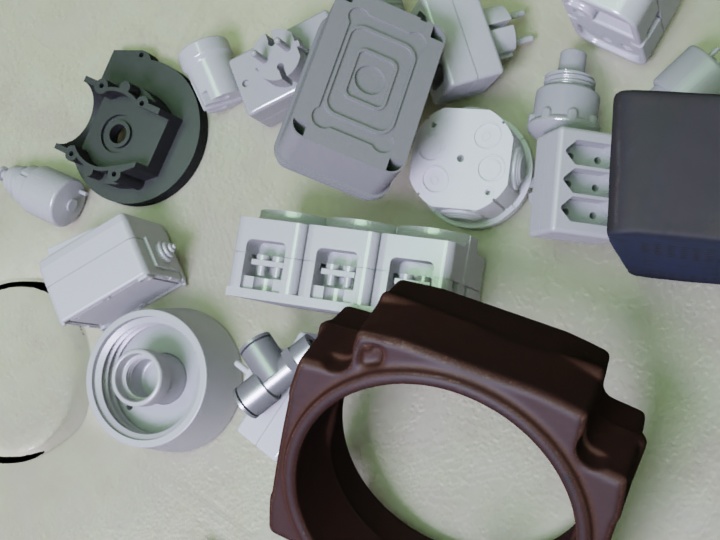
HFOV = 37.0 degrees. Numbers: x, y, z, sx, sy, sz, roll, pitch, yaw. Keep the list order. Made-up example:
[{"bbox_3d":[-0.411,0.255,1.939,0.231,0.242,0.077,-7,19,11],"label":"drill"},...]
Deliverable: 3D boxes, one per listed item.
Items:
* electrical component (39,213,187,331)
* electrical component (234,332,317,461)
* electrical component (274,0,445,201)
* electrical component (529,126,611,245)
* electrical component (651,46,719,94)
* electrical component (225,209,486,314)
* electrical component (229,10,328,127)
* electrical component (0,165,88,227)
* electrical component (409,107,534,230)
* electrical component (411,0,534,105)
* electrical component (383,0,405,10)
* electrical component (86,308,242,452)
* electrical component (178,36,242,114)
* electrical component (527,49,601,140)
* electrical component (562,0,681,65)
[{"bbox_3d":[-0.180,-0.004,0.802,0.096,0.062,0.061,-29,75,14],"label":"electrical component"},{"bbox_3d":[-0.055,0.078,0.755,0.076,0.047,0.083,35,95,21],"label":"electrical component"},{"bbox_3d":[-0.001,-0.110,0.687,0.078,0.057,0.113,22,70,-9],"label":"electrical component"},{"bbox_3d":[0.133,-0.051,0.694,0.047,0.077,0.065,7,85,-12],"label":"electrical component"},{"bbox_3d":[0.202,-0.108,0.689,0.078,0.040,0.040,-44,71,10],"label":"electrical component"},{"bbox_3d":[0.000,0.000,0.722,0.150,0.089,0.061,8,86,20],"label":"electrical component"},{"bbox_3d":[-0.053,-0.148,0.767,0.083,0.076,0.047,-24,76,15],"label":"electrical component"},{"bbox_3d":[-0.254,-0.063,0.848,0.078,0.040,0.040,23,91,21],"label":"electrical component"},{"bbox_3d":[0.074,-0.070,0.725,0.080,0.051,0.080,-3,82,19],"label":"electrical component"},{"bbox_3d":[0.081,-0.158,0.734,0.077,0.047,0.065,-17,86,-12],"label":"electrical component"},{"bbox_3d":[0.014,-0.167,0.763,0.043,0.043,0.081,-17,78,17],"label":"electrical component"},{"bbox_3d":[-0.147,0.079,0.781,0.108,0.060,0.108,-3,82,19],"label":"electrical component"},{"bbox_3d":[-0.110,-0.146,0.808,0.040,0.040,0.046,-26,80,15],"label":"electrical component"},{"bbox_3d":[0.138,-0.115,0.713,0.048,0.048,0.062,6,78,20],"label":"electrical component"},{"bbox_3d":[0.169,-0.178,0.681,0.054,0.095,0.059,30,94,20],"label":"electrical component"}]
